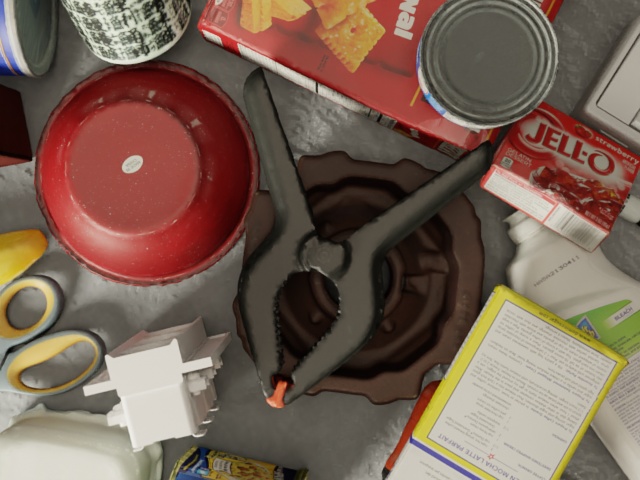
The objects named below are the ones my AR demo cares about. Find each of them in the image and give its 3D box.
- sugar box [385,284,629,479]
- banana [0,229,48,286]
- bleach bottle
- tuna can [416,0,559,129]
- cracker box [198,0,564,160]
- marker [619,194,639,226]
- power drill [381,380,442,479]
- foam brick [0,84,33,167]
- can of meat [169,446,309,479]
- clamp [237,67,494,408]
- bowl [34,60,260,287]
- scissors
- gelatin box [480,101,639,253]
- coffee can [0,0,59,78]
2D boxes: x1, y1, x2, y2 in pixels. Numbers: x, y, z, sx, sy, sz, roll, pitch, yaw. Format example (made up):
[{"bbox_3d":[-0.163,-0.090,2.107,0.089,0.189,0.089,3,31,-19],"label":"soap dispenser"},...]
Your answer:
[{"bbox_3d":[0.109,0.126,0.676,0.093,0.048,0.176,31,93,7],"label":"sugar box"},{"bbox_3d":[-0.292,0.014,0.745,0.198,0.037,0.069,9,92,2],"label":"banana"},{"bbox_3d":[0.212,0.078,0.719,0.102,0.068,0.251,-34,86,-1],"label":"bleach bottle"},{"bbox_3d":[0.103,-0.112,0.665,0.086,0.034,0.086,0,91,0],"label":"tuna can"},{"bbox_3d":[0.047,-0.168,0.719,0.213,0.072,0.164,26,91,1],"label":"cracker box"},{"bbox_3d":[0.194,-0.034,0.740,0.121,0.020,0.020,29,91,2],"label":"marker"},{"bbox_3d":[0.119,0.211,0.722,0.187,0.057,0.184,24,90,2],"label":"power drill"},{"bbox_3d":[-0.235,-0.076,0.724,0.053,0.078,0.051,-10,91,1],"label":"foam brick"},{"bbox_3d":[-0.056,0.176,0.707,0.084,0.102,0.057,13,90,4],"label":"can of meat"},{"bbox_3d":[-0.004,0.001,0.681,0.164,0.036,0.210,25,92,4],"label":"clamp"},{"bbox_3d":[-0.123,-0.048,0.732,0.162,0.055,0.162,0,90,1],"label":"bowl"},{"bbox_3d":[-0.253,0.087,0.755,0.202,0.016,0.096,-15,88,2],"label":"scissors"},{"bbox_3d":[0.159,-0.045,0.705,0.089,0.030,0.073,32,57,4],"label":"gelatin box"},{"bbox_3d":[-0.257,-0.161,0.712,0.140,0.103,0.103,1,90,2],"label":"coffee can"}]
